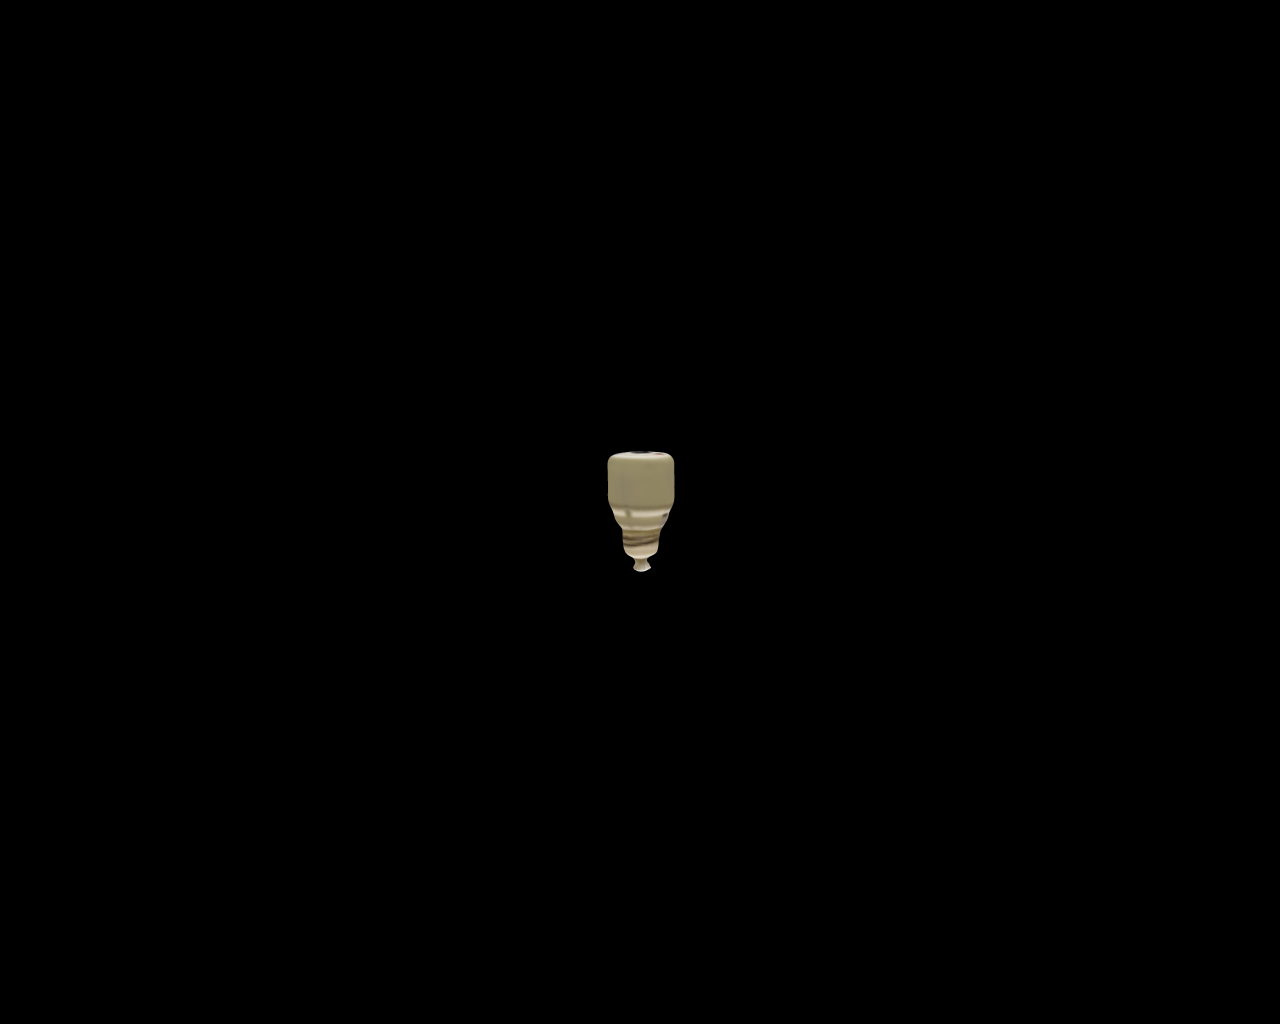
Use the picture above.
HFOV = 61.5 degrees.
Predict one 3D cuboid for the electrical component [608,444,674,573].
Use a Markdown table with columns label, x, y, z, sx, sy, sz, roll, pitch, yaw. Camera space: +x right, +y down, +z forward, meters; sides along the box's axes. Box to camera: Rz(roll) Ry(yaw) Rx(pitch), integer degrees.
| label | x | y | z | sx | sy | sz | roll | pitch | yaw |
| --- | --- | --- | --- | --- | --- | --- | --- | --- | --- |
| electrical component | 0.001 | -0.003 | 0.650 | 0.040 | 0.078 | 0.040 | 0 | 9 | 0 |
